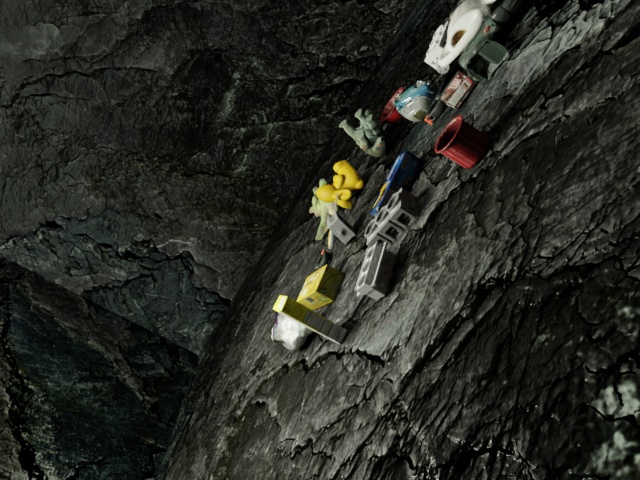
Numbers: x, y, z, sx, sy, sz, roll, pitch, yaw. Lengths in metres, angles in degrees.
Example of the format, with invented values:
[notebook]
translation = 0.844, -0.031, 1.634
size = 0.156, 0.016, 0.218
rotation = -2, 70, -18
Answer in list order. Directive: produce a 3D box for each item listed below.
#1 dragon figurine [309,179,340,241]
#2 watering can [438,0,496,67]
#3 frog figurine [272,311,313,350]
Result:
[dragon figurine]
translation = 0.007, -0.109, 2.156
size = 0.403, 0.122, 0.248
rotation = 130, 158, -61
[watering can]
translation = 0.468, -0.669, 1.528
size = 0.341, 0.103, 0.230
rotation = -50, 14, 41
[frog figurine]
translation = -0.054, 0.257, 1.535
size = 0.158, 0.121, 0.140
rotation = -15, 22, 21
